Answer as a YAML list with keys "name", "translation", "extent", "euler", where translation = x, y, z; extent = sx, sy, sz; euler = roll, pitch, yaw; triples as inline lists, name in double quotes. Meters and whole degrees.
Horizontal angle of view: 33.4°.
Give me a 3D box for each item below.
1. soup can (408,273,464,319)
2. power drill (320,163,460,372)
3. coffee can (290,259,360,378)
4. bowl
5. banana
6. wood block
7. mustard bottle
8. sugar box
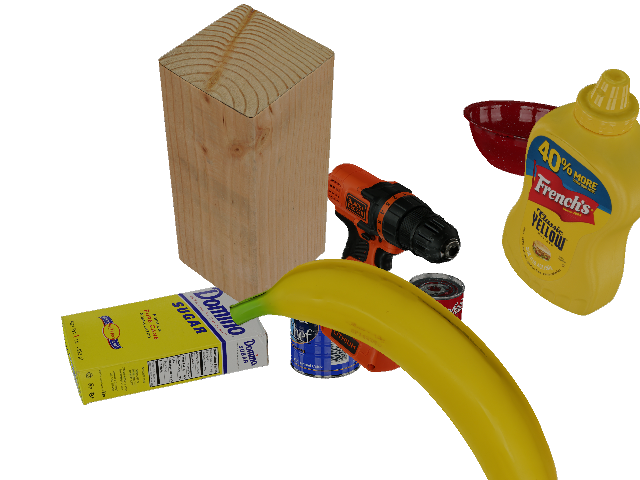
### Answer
- name: "soup can"
  translation: [0.138, 0.100, 1.306]
  extent: [0.068, 0.102, 0.068]
  euler: [1, 24, -1]
- name: "power drill"
  translation: [0.063, 0.034, 1.068]
  extent: [0.057, 0.188, 0.185]
  euler: [-9, 29, -32]
- name: "coffee can"
  translation: [0.007, 0.109, 1.509]
  extent: [0.103, 0.140, 0.103]
  euler: [0, 19, 0]
- name: "bowl"
  translation: [0.238, -0.112, 1.209]
  extent: [0.162, 0.055, 0.162]
  euler: [5, 23, -2]
- name: "banana"
  translation: [0.052, 0.066, 0.534]
  extent: [0.198, 0.070, 0.037]
  euler: [36, 26, 5]
- name: "wood block"
  translation: [-0.054, -0.056, 0.803]
  extent: [0.090, 0.206, 0.090]
  euler: [33, 55, 24]
- name: "mustard bottle"
  translation: [0.185, -0.040, 0.753]
  extent: [0.058, 0.192, 0.096]
  euler: [-25, 53, -25]
- name: "sugar box"
  translation: [-0.145, 0.093, 0.994]
  extent: [0.176, 0.048, 0.093]
  euler: [-13, 34, -16]
